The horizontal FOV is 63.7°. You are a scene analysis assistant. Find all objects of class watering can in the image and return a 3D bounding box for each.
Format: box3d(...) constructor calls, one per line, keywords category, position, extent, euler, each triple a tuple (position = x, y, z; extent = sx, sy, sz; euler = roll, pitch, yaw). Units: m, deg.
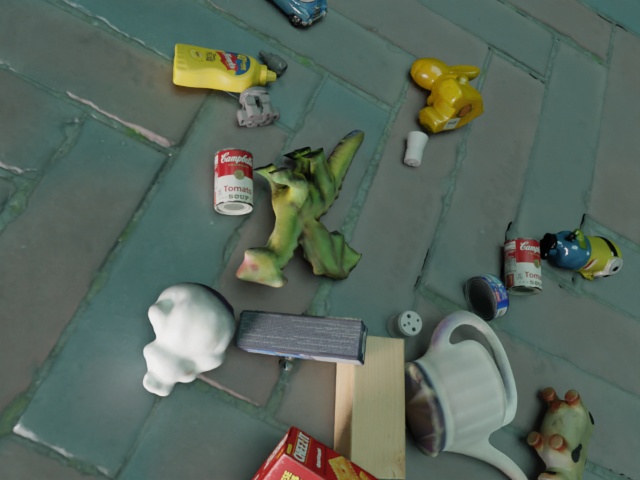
box3d(category="watering can", position=(0.250, 0.300, 0.870), extent=(0.225, 0.103, 0.350), euler=(-11, 83, -23))

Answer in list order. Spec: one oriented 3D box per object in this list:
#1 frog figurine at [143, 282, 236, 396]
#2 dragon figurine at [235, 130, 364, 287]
box3d(category="frog figurine", position=(-0.206, 0.147, 0.771), extent=(0.136, 0.121, 0.162), euler=(52, 51, -17))
box3d(category="dragon figurine", position=(0.003, -0.047, 0.924), extent=(0.416, 0.121, 0.241), euler=(-30, 105, -42))
